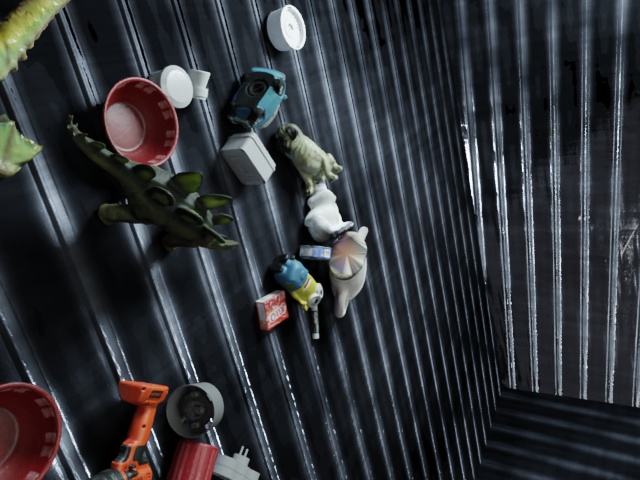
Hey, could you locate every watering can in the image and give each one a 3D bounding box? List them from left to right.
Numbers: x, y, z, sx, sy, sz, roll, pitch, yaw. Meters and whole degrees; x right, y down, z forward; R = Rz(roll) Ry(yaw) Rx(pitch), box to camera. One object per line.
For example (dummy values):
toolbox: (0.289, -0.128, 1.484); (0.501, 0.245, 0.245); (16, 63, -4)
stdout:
watering can: (0.092, 0.054, 1.520); (0.219, 0.104, 0.355); (86, 18, -55)

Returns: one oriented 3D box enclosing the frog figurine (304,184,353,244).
frog figurine: (0.004, -0.072, 1.438); (0.160, 0.120, 0.139); (51, 45, 7)

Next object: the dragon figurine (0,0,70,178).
dragon figurine: (-0.463, -0.206, 0.708); (0.418, 0.123, 0.237); (-46, 144, -46)
